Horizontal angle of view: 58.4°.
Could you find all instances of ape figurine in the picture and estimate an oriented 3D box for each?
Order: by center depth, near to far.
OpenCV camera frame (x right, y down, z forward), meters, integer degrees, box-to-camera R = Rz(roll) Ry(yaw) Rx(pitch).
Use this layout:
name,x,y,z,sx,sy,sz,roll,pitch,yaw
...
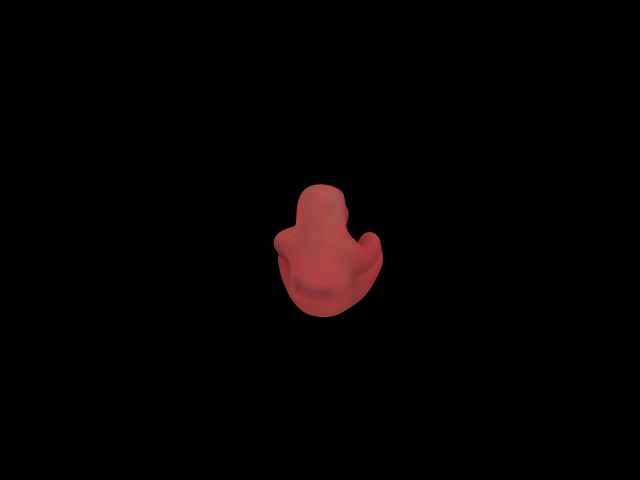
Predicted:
name,x,y,z,sx,sy,sz,roll,pitch,yaw
ape figurine,0.004,0.001,0.400,0.077,0.092,0.076,14,42,17
